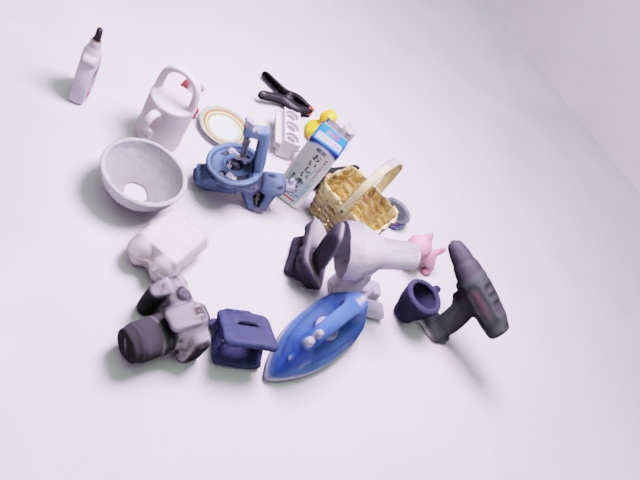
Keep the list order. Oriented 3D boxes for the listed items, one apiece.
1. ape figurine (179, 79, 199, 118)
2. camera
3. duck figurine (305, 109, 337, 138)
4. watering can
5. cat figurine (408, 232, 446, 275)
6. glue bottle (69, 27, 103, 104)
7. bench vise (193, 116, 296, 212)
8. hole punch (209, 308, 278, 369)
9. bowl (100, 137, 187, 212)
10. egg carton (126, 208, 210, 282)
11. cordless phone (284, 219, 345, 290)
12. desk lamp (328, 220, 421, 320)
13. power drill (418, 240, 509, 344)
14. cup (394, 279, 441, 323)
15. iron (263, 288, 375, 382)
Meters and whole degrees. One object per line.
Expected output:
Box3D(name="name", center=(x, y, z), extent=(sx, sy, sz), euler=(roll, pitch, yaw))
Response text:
Box3D(name="ape figurine", center=(-0.304, -0.328, 1.301), extent=(0.076, 0.092, 0.077), euler=(7, 53, -33))
Box3D(name="camera", center=(-0.265, 0.138, 0.955), extent=(0.137, 0.100, 0.143), euler=(-15, 67, -43))
Box3D(name="duck figurine", center=(0.010, -0.309, 1.528), extent=(0.077, 0.086, 0.105), euler=(40, 43, -4))
Box3D(name="watering can", center=(-0.306, -0.287, 1.192), extent=(0.101, 0.193, 0.173), euler=(24, 46, -20))
Box3D(name="cat figurine", center=(0.255, 0.026, 1.421), extent=(0.128, 0.117, 0.067), euler=(10, 52, -31))
Box3D(name="glue bottle", center=(-0.460, -0.355, 1.145), extent=(0.037, 0.173, 0.078), euler=(22, 47, -22))
Box3D(name="bench vise", center=(-0.138, -0.167, 1.204), extent=(0.208, 0.219, 0.121), euler=(1, 56, -36))
Box3D(name="hole punch", center=(-0.139, 0.169, 1.032), extent=(0.109, 0.091, 0.101), euler=(14, 50, -28))
Box3D(name="bowl", center=(-0.348, -0.113, 1.110), extent=(0.168, 0.074, 0.167), euler=(20, 47, -23))
Box3D(name="egg carton", center=(-0.281, 0.008, 1.068), extent=(0.107, 0.069, 0.150), euler=(41, 42, -2))
Box3D(name="cordless phone", center=(0.011, 0.004, 1.206), extent=(0.094, 0.184, 0.147), euler=(25, 45, -19))
Box3D(name="desk lamp", center=(0.098, 0.060, 1.206), extent=(0.204, 0.213, 0.118), euler=(16, 49, -27))
Box3D(name="power drill", center=(0.313, 0.140, 1.308), extent=(0.076, 0.208, 0.229), euler=(-25, 74, -45))
Box3D(name="cup", center=(0.222, 0.145, 1.319), extent=(0.118, 0.094, 0.091), euler=(-23, 73, -45))
Box3D(name="iron", center=(0.007, 0.175, 1.099), extent=(0.118, 0.141, 0.259), euler=(50, 43, 7))
